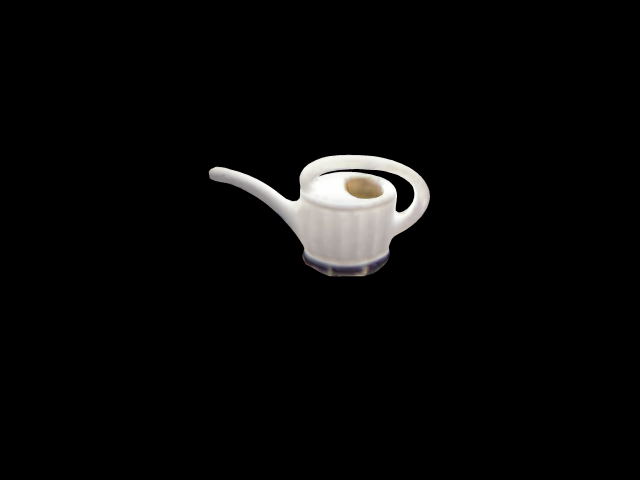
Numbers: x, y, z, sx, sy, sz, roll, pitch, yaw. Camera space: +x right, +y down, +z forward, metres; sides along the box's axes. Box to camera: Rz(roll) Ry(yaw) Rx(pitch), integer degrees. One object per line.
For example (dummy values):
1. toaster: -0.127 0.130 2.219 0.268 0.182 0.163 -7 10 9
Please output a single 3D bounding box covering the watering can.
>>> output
1. watering can: 0.003 -0.043 0.850 0.348 0.219 0.106 0 38 0
